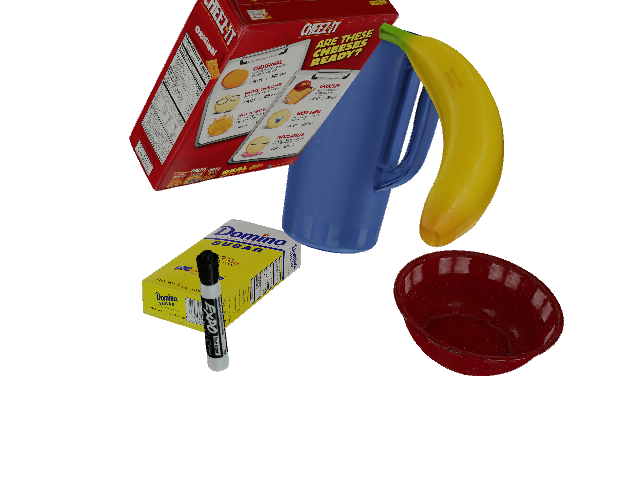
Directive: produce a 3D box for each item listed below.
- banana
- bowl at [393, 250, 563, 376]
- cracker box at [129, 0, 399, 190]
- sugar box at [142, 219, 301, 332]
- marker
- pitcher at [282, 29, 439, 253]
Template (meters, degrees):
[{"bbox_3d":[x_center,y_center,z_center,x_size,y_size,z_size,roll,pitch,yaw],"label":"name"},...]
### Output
[{"bbox_3d":[0.082,-0.068,0.673,0.069,0.198,0.037,-3,-43,-5],"label":"banana"},{"bbox_3d":[0.144,0.078,1.012,0.162,0.055,0.162,6,35,-5],"label":"bowl"},{"bbox_3d":[-0.056,-0.142,0.933,0.163,0.072,0.214,-14,-26,-38],"label":"cracker box"},{"bbox_3d":[-0.100,0.034,1.128,0.093,0.048,0.176,15,31,22],"label":"sugar box"},{"bbox_3d":[-0.092,0.060,0.907,0.020,0.121,0.020,-1,34,1],"label":"marker"},{"bbox_3d":[0.038,-0.111,1.137,0.145,0.243,0.149,9,17,-5],"label":"pitcher"}]
